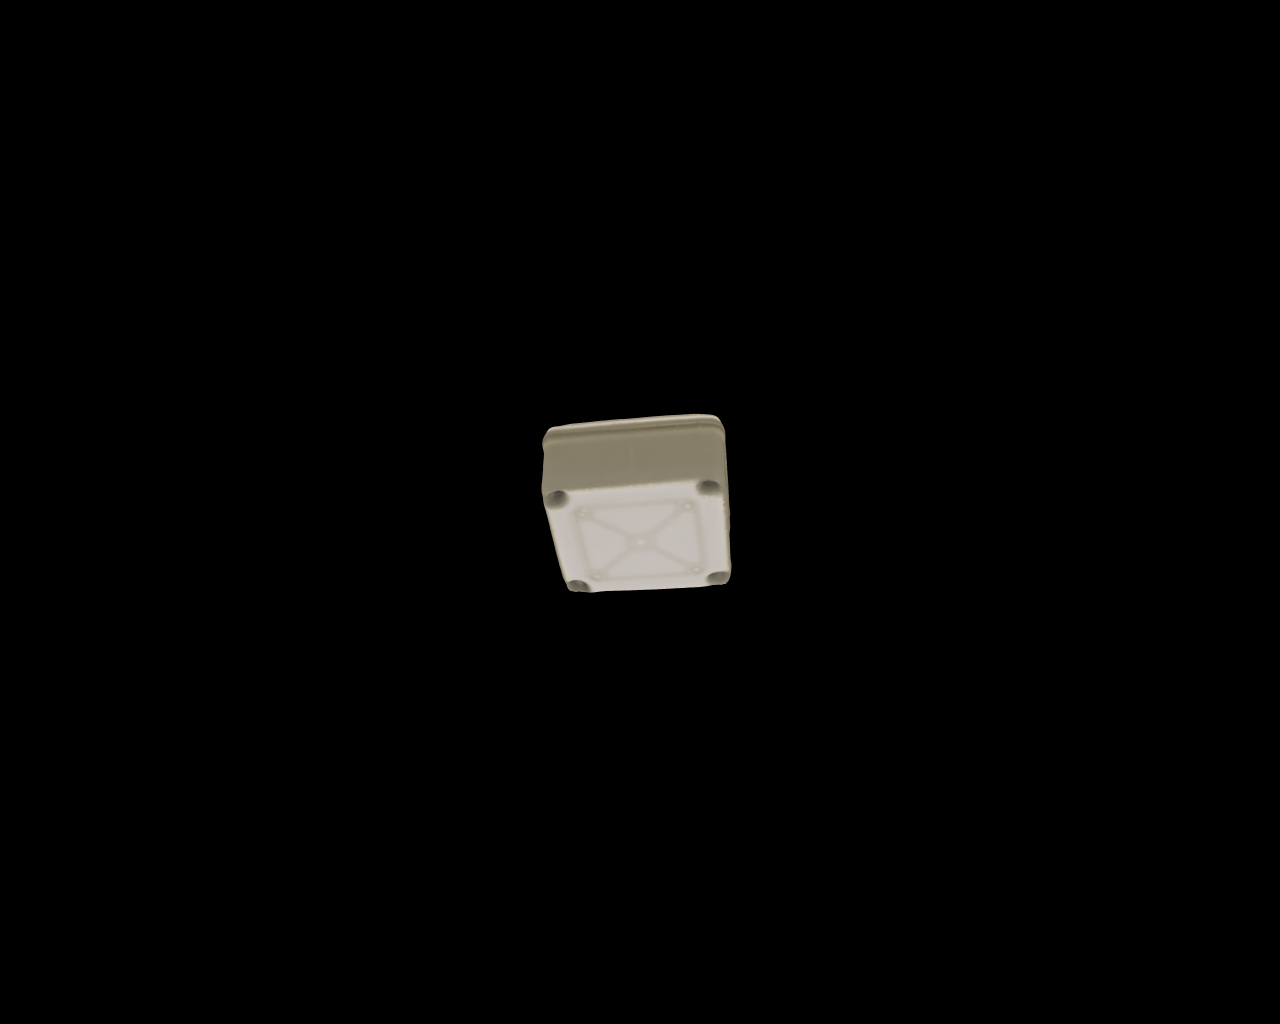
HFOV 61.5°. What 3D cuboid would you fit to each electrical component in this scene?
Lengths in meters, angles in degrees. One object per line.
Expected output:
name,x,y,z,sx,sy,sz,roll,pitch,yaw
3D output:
electrical component,0.001,-0.003,0.650,0.109,0.056,0.108,-4,-39,5
